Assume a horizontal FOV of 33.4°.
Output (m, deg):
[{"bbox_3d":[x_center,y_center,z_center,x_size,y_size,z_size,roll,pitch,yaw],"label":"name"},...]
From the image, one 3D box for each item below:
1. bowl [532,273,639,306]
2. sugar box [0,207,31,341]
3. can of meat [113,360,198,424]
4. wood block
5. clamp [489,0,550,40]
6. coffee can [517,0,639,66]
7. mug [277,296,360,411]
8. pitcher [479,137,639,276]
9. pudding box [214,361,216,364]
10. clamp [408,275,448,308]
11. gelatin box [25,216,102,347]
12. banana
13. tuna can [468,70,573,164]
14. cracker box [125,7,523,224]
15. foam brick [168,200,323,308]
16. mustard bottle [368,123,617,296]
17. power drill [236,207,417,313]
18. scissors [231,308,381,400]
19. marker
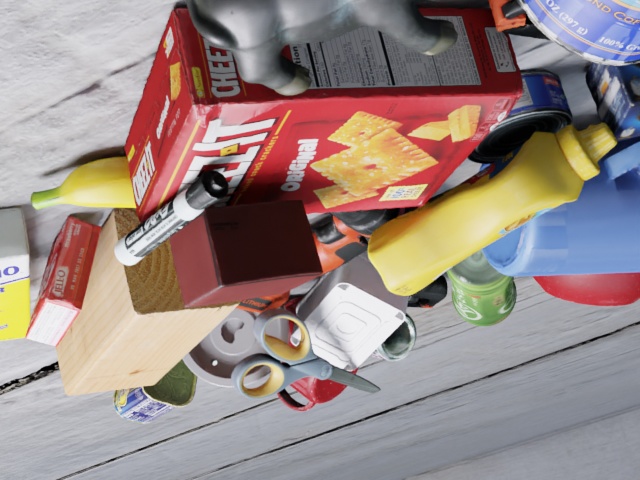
[{"bbox_3d":[0.267,0.026,1.044,0.162,0.055,0.162,3,-167,-1],"label":"bowl"},{"bbox_3d":[-0.273,0.035,0.829,0.093,0.048,0.176,-8,160,-17],"label":"sugar box"},{"bbox_3d":[-0.164,0.127,1.071,0.057,0.102,0.084,20,148,-26],"label":"can of meat"},{"bbox_3d":[-0.155,0.056,0.903,0.090,0.090,0.206,-3,157,-31],"label":"wood block"},{"bbox_3d":[0.207,-0.156,0.660,0.210,0.036,0.164,-13,160,1],"label":"clamp"},{"bbox_3d":[0.167,-0.164,0.511,0.102,0.103,0.140,-6,159,-22],"label":"coffee can"},{"bbox_3d":[-0.014,0.130,1.137,0.093,0.082,0.117,-6,124,-51],"label":"mug"},{"bbox_3d":[0.262,-0.037,0.901,0.242,0.149,0.145,-5,-161,-17],"label":"pitcher"},{"bbox_3d":[-0.099,0.108,1.160,0.090,0.039,0.113,-23,157,24],"label":"pudding box"},{"bbox_3d":[0.078,0.049,1.128,0.120,0.039,0.171,-2,165,15],"label":"clamp"},{"bbox_3d":[-0.200,0.033,0.829,0.030,0.073,0.089,18,150,-17],"label":"gelatin box"},{"bbox_3d":[-0.106,-0.035,0.777,0.197,0.037,0.070,7,169,-43],"label":"banana"},{"bbox_3d":[0.144,-0.090,0.798,0.086,0.034,0.086,-13,160,-5],"label":"tuna can"},{"bbox_3d":[-0.002,-0.075,0.682,0.213,0.072,0.164,-5,158,-22],"label":"cracker box"},{"bbox_3d":[-0.048,0.008,0.687,0.078,0.053,0.051,-6,165,-35],"label":"foam brick"},{"bbox_3d":[0.130,-0.029,0.789,0.192,0.058,0.096,-31,177,21],"label":"mustard bottle"},{"bbox_3d":[-0.006,0.001,0.906,0.188,0.057,0.184,-23,159,23],"label":"power drill"},{"bbox_3d":[-0.015,0.134,1.012,0.096,0.016,0.201,-48,136,-8],"label":"scissors"},{"bbox_3d":[-0.093,-0.013,0.663,0.020,0.020,0.121,2,158,-38],"label":"marker"}]
